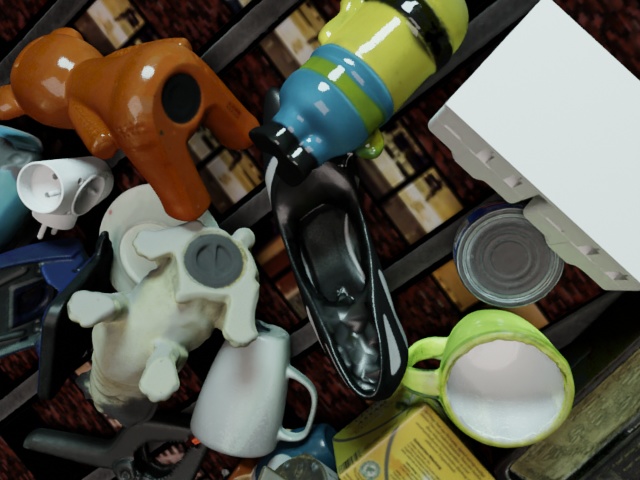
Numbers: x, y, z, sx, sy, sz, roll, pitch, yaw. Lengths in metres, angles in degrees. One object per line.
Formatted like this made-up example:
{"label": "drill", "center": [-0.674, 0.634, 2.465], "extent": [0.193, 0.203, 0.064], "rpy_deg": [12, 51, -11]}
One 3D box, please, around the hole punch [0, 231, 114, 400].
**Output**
{"label": "hole punch", "center": [-0.252, 0.062, 0.485], "extent": [0.092, 0.116, 0.142], "rpy_deg": [16, 117, 0]}

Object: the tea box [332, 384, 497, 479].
{"label": "tea box", "center": [0.101, 0.215, 0.466], "extent": [0.098, 0.068, 0.169], "rpy_deg": [-39, 96, 2]}

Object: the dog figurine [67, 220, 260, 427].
{"label": "dog figurine", "center": [-0.137, 0.077, 0.488], "extent": [0.121, 0.172, 0.190], "rpy_deg": [54, 150, 8]}

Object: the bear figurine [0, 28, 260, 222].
{"label": "bear figurine", "center": [-0.171, -0.107, 0.453], "extent": [0.196, 0.120, 0.131], "rpy_deg": [11, 150, 34]}

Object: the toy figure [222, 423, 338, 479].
{"label": "toy figure", "center": [-0.047, 0.229, 0.521], "extent": [0.154, 0.057, 0.064], "rpy_deg": [-34, 49, 16]}

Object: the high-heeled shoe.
{"label": "high-heeled shoe", "center": [-0.001, -0.001, 0.413], "extent": [0.086, 0.145, 0.248], "rpy_deg": [-25, 98, 14]}

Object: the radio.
{"label": "radio", "center": [0.258, 0.135, 0.428], "extent": [0.131, 0.073, 0.229], "rpy_deg": [39, 107, 1]}

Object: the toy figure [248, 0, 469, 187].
{"label": "toy figure", "center": [0.033, -0.117, 0.390], "extent": [0.180, 0.082, 0.089], "rpy_deg": [-48, 46, -13]}

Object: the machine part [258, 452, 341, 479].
{"label": "machine part", "center": [0.025, 0.259, 0.467], "extent": [0.079, 0.079, 0.243], "rpy_deg": [-34, 120, 16]}

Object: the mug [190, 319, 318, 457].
{"label": "mug", "center": [-0.055, 0.132, 0.488], "extent": [0.110, 0.081, 0.107], "rpy_deg": [15, 96, 13]}

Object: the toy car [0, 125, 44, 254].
{"label": "toy car", "center": [-0.314, -0.023, 0.489], "extent": [0.109, 0.162, 0.102], "rpy_deg": [9, 148, -2]}
